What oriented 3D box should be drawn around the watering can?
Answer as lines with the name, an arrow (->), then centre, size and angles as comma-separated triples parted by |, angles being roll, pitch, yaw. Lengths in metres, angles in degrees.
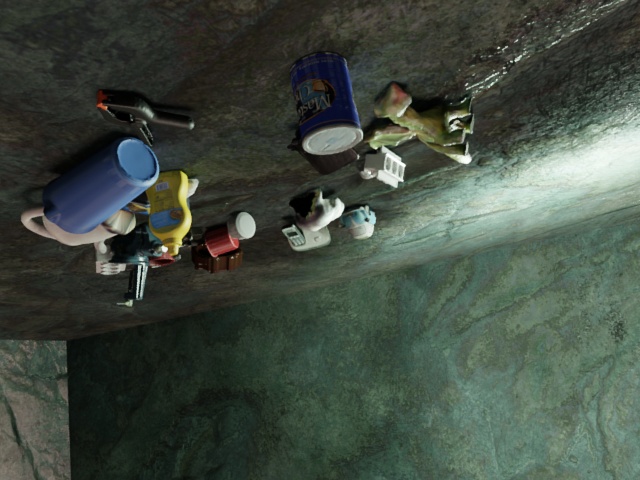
watering can -> -0.566, -0.037, 1.289 | 0.224, 0.105, 0.344 | -13, 164, 9

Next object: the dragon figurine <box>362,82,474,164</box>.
dragon figurine -> 0.218, -0.238, 1.158 | 0.243, 0.123, 0.406 | 4, 168, 17

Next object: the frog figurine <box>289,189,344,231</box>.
frog figurine -> 0.005, -0.077, 1.535 | 0.136, 0.125, 0.158 | -39, 142, 23
